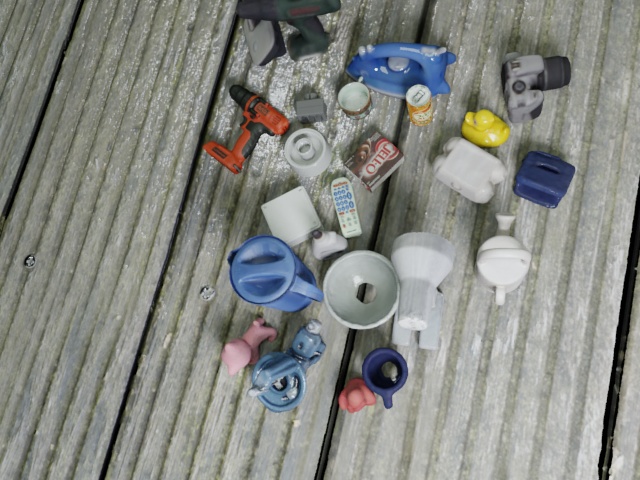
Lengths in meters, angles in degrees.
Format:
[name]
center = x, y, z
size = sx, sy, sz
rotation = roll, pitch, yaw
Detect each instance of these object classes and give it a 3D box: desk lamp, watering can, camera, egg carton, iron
[desk lamp]
center = 0.195, 0.105, 1.122
size = 0.117, 0.214, 0.203
rotation = 5, 78, 14
[watering can]
center = 0.352, 0.034, 1.113
size = 0.101, 0.194, 0.173
rotation = -18, 73, 8
[camera]
center = 0.465, -0.342, 1.228
size = 0.136, 0.101, 0.143
rotation = -7, 75, 11
[egg carton]
center = 0.319, -0.150, 1.231
size = 0.150, 0.069, 0.107
rotation = 34, 86, 18
[iron]
center = 0.170, -0.402, 1.288
size = 0.257, 0.142, 0.119
rotation = 9, 79, 15

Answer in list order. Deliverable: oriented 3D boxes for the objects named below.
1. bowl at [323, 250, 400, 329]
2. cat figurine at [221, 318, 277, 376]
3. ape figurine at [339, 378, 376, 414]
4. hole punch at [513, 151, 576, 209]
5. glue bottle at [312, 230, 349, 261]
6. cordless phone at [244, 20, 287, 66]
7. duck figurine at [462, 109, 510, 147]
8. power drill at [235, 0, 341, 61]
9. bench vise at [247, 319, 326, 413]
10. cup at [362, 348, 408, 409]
[bowl]
center = 0.094, 0.109, 1.217
size = 0.167, 0.075, 0.167
rotation = -3, 76, 12
[cat figurine]
center = -0.161, 0.225, 1.224
size = 0.067, 0.118, 0.128
rotation = 33, 86, 18
[ape figurine]
center = 0.074, 0.319, 1.162
size = 0.077, 0.092, 0.076
rotation = 8, 79, 15
[hole punch]
center = 0.462, -0.134, 1.183
size = 0.108, 0.091, 0.101
rotation = 24, 83, 17
[glue bottle]
center = 0.011, 0.004, 1.209
size = 0.078, 0.173, 0.037
rotation = -14, 74, 10
[cordless phone]
center = -0.155, -0.522, 1.368
size = 0.094, 0.185, 0.147
rotation = -21, 73, 7
[duck figurine]
center = 0.359, -0.249, 1.238
size = 0.104, 0.086, 0.077
rotation = 19, 82, 17
[power drill]
center = -0.057, -0.507, 1.330
size = 0.229, 0.209, 0.075
rotation = -13, 74, 10
[bench vise]
center = -0.077, 0.247, 1.146
size = 0.121, 0.220, 0.207
rotation = 12, 80, 16
[cup]
center = 0.137, 0.279, 1.156
size = 0.091, 0.095, 0.118
rotation = -8, 75, 11
